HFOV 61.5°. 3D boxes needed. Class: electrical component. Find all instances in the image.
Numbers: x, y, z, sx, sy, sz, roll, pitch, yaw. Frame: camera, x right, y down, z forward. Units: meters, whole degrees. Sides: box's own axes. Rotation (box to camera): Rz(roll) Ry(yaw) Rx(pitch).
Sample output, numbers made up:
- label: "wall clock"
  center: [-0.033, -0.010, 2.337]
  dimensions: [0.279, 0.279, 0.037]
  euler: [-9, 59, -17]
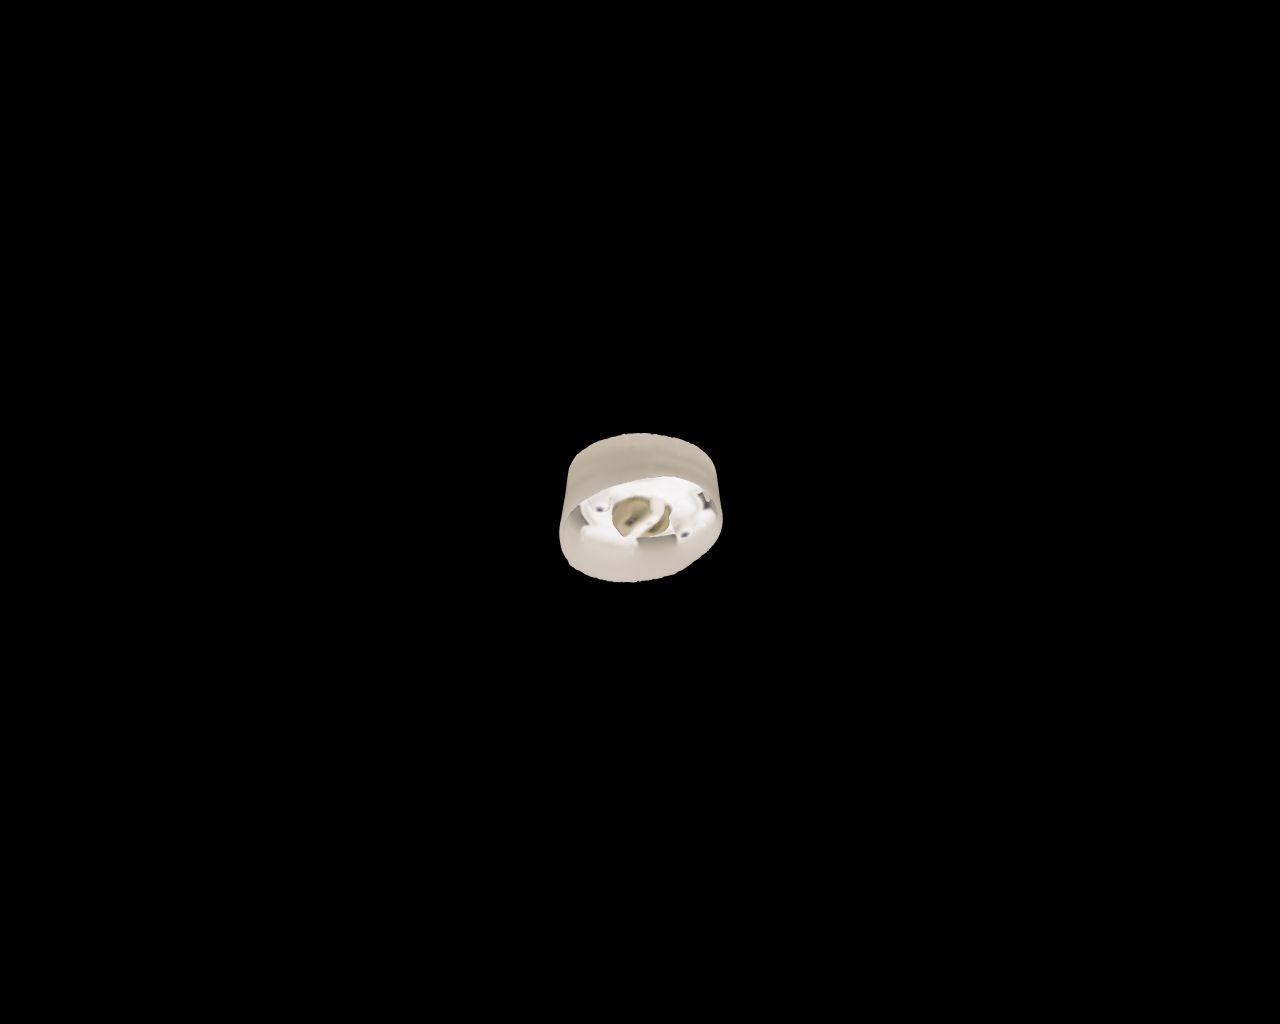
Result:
- label: "electrical component"
  center: [0.001, -0.003, 0.650]
  dimensions: [0.099, 0.064, 0.099]
  euler: [0, -29, 0]
